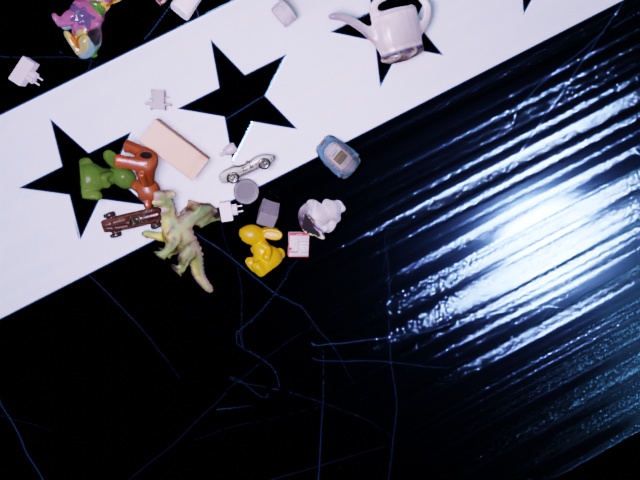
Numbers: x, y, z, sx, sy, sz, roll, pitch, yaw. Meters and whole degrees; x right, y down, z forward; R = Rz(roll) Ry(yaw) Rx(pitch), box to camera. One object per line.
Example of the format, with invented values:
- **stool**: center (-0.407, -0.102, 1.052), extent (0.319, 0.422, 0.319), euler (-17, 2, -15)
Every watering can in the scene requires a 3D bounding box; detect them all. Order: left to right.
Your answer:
- **watering can**: center (0.212, -0.690, 1.697), extent (0.348, 0.105, 0.222), euler (-18, 105, -7)

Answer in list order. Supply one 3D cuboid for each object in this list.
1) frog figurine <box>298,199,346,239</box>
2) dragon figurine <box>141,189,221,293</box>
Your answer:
- **frog figurine**: center (0.005, -0.091, 1.805), extent (0.137, 0.121, 0.162), euler (45, 57, -6)
- **dragon figurine**: center (-0.431, -0.016, 1.736), extent (0.244, 0.124, 0.403), euler (-47, 126, -6)
